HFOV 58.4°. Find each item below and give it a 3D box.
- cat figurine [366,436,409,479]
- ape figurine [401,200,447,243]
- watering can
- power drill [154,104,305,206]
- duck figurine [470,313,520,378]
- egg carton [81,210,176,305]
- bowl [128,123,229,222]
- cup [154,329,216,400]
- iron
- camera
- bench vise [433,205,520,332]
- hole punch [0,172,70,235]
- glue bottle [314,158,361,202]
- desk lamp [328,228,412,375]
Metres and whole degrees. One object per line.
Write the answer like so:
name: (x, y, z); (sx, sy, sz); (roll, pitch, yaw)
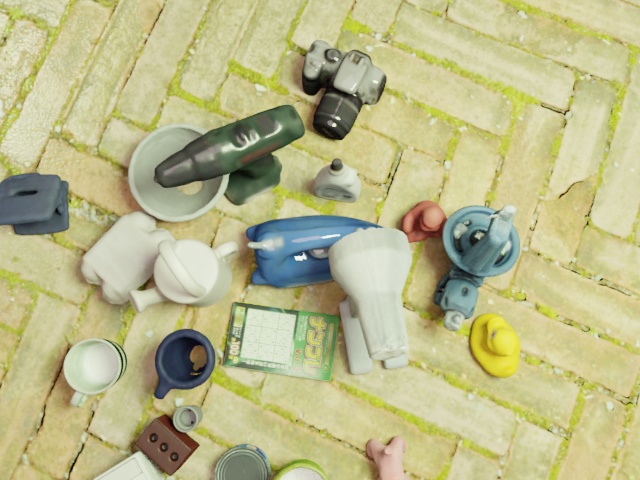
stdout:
cat figurine: (0.113, 0.369, 0.858); (0.067, 0.118, 0.128); (-12, 81, -1)
ape figurine: (0.176, -0.032, 0.935); (0.077, 0.092, 0.076); (24, 82, 5)
watering can: (-0.206, 0.055, 0.877); (0.101, 0.194, 0.173); (36, 83, 7)
power drill: (-0.129, -0.122, 0.897); (0.229, 0.208, 0.075); (-30, 81, -4)
duck figurine: (0.285, 0.167, 0.904); (0.077, 0.086, 0.104); (-16, 81, -1)
egg carton: (-0.316, 0.027, 0.946); (0.107, 0.069, 0.150); (41, 84, 7)
bowl: (-0.229, -0.106, 0.964); (0.167, 0.075, 0.167); (0, 81, 1)
cup: (-0.210, 0.198, 0.904); (0.091, 0.095, 0.118); (34, 83, 6)
iron: (0.008, 0.003, 0.908); (0.258, 0.141, 0.118); (-9, 81, 0)
camera: (0.026, -0.251, 0.969); (0.143, 0.101, 0.137); (24, 82, 5)
bench vise: (0.246, 0.034, 0.859); (0.121, 0.220, 0.207); (2, 81, 2)
hole punch: (-0.484, -0.065, 0.953); (0.108, 0.091, 0.101); (-6, 81, 0)
glue bottle: (0.028, -0.099, 0.908); (0.078, 0.173, 0.037); (11, 81, 3)
desk lamp: (0.084, 0.098, 0.854); (0.118, 0.213, 0.203); (-10, 81, 0)
